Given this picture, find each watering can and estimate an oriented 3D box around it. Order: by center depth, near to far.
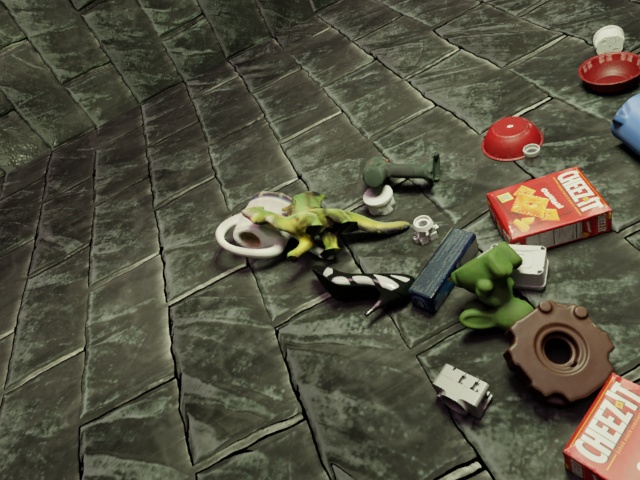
[{"bbox_3d":[-0.112,-0.031,1.423,0.348,0.101,0.230,6,45,13],"label":"watering can"}]

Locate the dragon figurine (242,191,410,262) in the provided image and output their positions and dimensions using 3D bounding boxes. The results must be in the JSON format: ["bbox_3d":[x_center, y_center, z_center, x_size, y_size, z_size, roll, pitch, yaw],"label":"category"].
[{"bbox_3d":[0.004,-0.068,1.345,0.411,0.119,0.248,-7,39,-17],"label":"dragon figurine"}]
